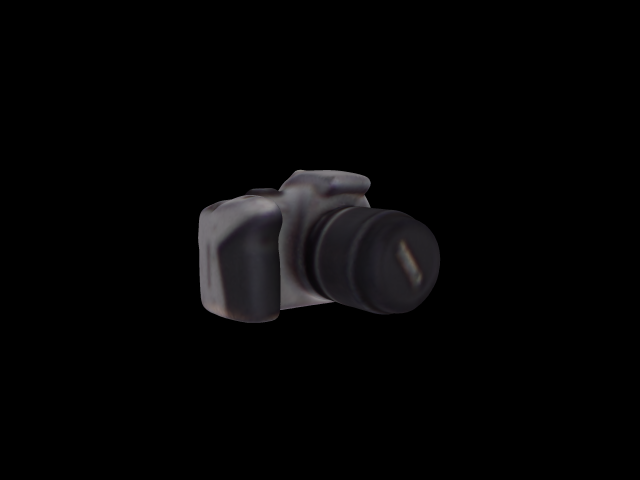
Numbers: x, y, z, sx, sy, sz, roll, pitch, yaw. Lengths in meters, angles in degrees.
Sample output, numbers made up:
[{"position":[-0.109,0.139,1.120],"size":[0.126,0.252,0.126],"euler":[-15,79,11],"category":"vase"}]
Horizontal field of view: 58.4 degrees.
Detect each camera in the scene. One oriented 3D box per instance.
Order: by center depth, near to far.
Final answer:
[{"position":[0.004,0.001,0.400],"size":[0.144,0.101,0.136],"euler":[-5,8,-35],"category":"camera"}]
